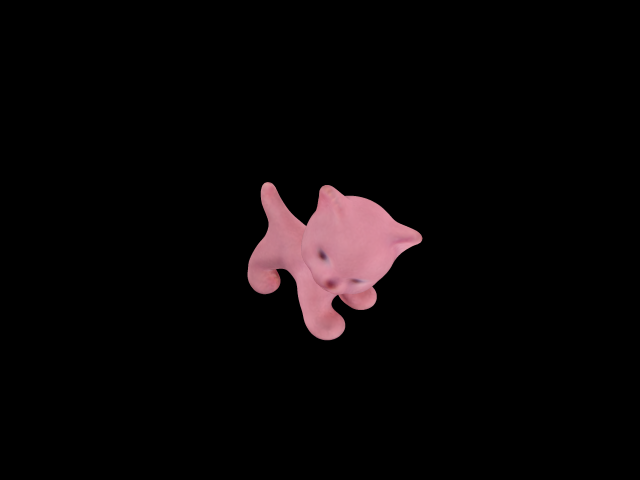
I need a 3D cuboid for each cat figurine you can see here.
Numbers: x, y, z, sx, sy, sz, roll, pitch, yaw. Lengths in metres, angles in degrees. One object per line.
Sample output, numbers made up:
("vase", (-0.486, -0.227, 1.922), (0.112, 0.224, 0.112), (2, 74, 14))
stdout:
("cat figurine", (0.004, 0.001, 0.400), (0.127, 0.118, 0.067), (30, 49, 31))
